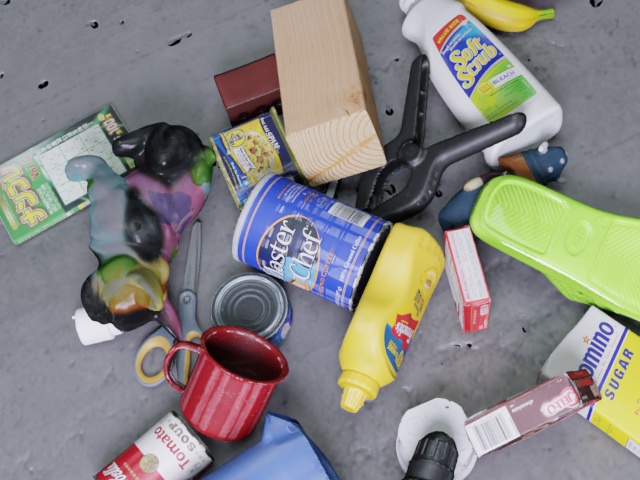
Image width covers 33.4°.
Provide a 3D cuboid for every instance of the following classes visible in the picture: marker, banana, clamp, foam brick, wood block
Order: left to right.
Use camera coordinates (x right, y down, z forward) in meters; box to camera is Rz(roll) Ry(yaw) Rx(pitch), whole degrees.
[{"bbox_3d":[-0.077,-0.172,1.248,0.078,0.053,0.051,-22,63,-3],"label":"foam brick"},{"bbox_3d":[0.008,-0.173,1.190,0.091,0.090,0.206,-16,50,10],"label":"wood block"},{"bbox_3d":[0.016,-0.066,1.201,0.020,0.020,0.121,12,65,13],"label":"marker"},{"bbox_3d":[0.103,-0.099,1.167,0.210,0.036,0.165,-47,52,6],"label":"clamp"},{"bbox_3d":[0.183,-0.299,1.292,0.198,0.037,0.069,34,42,18],"label":"banana"}]

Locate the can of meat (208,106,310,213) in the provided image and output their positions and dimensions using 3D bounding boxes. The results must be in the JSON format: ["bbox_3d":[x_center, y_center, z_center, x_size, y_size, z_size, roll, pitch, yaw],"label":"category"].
[{"bbox_3d":[-0.070,-0.088,1.203,0.084,0.057,0.102,-23,63,-3],"label":"can of meat"}]

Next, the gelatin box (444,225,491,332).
[{"bbox_3d":[0.152,0.041,1.099,0.030,0.073,0.089,-12,62,0],"label":"gelatin box"}]

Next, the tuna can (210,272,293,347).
[{"bbox_3d":[-0.073,0.078,1.131,0.086,0.034,0.086,-3,63,6],"label":"tuna can"}]

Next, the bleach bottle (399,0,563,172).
[{"bbox_3d":[0.165,-0.198,1.227,0.102,0.068,0.251,-33,61,-6],"label":"bleach bottle"}]

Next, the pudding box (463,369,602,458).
[{"bbox_3d":[0.200,0.161,1.000,0.114,0.089,0.039,-30,73,21],"label":"pudding box"}]

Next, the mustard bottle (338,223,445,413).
[{"bbox_3d":[0.066,0.085,1.075,0.058,0.096,0.191,16,66,24],"label":"mustard bottle"}]

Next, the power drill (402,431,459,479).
[{"bbox_3d":[0.143,0.284,0.955,0.187,0.057,0.184,25,65,-3],"label":"power drill"}]

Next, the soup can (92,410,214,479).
[{"bbox_3d":[-0.163,0.225,1.049,0.102,0.068,0.068,-40,65,-14],"label":"soup can"}]

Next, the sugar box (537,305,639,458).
[{"bbox_3d":[0.310,0.151,1.040,0.176,0.048,0.093,36,73,21],"label":"sugar box"}]

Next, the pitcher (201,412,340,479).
[{"bbox_3d":[-0.083,0.288,0.984,0.242,0.145,0.149,-30,52,-4],"label":"pitcher"}]

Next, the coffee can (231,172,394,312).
[{"bbox_3d":[-0.007,0.001,1.118,0.140,0.103,0.102,24,68,13],"label":"coffee can"}]

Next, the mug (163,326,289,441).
[{"bbox_3d":[-0.099,0.140,1.056,0.117,0.082,0.093,22,23,-7],"label":"mug"}]

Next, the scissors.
[{"bbox_3d":[-0.161,0.077,1.153,0.096,0.016,0.202,-13,62,0],"label":"scissors"}]
